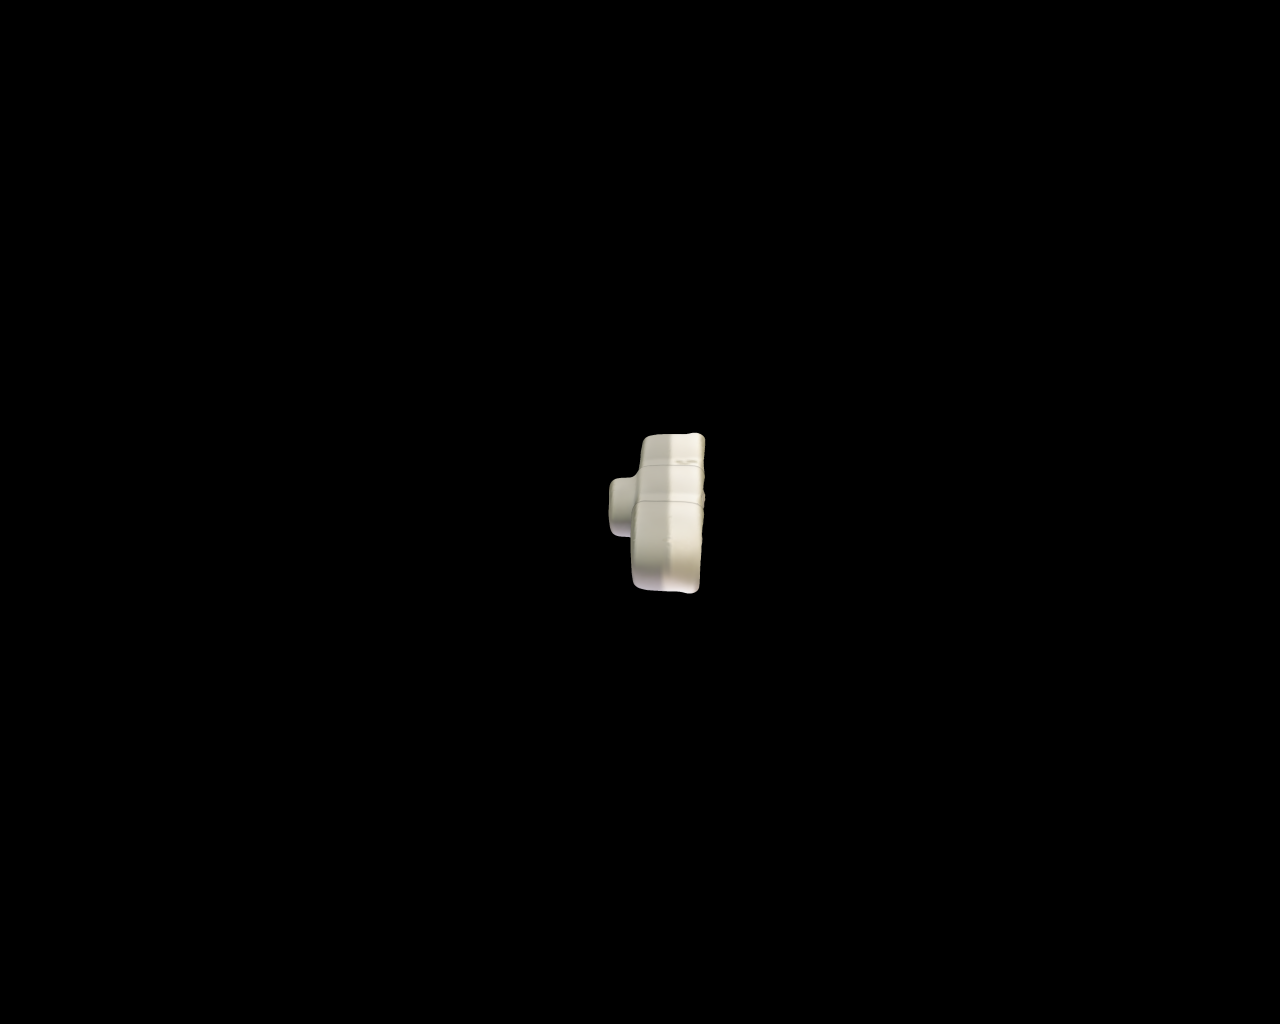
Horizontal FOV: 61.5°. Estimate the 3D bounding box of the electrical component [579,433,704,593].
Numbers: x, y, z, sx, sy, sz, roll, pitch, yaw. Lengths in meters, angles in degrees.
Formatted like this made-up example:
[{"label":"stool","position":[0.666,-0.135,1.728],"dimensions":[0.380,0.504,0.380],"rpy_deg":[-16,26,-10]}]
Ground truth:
[{"label":"electrical component","position":[0.001,-0.003,0.650],"dimensions":[0.074,0.052,0.138],"rpy_deg":[2,31,3]}]
